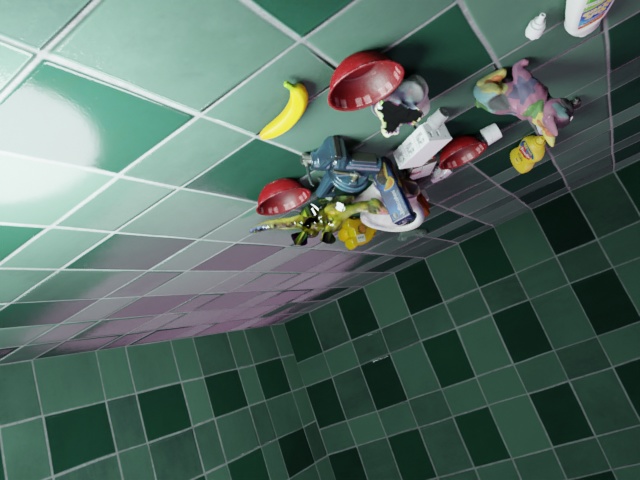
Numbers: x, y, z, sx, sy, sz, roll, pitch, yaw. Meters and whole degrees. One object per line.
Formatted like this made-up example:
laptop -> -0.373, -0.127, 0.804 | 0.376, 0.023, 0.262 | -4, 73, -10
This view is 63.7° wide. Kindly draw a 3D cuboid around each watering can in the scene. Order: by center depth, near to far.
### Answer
watering can -> 0.184, -0.123, 1.689 | 0.347, 0.106, 0.219 | 12, 133, -4

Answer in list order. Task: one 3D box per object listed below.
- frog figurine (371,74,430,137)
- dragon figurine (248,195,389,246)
frog figurine -> 0.191, -0.316, 1.157 | 0.163, 0.123, 0.134 | -55, -179, -42
dragon figurine -> 0.005, -0.079, 1.578 | 0.410, 0.121, 0.246 | -1, -162, 22
